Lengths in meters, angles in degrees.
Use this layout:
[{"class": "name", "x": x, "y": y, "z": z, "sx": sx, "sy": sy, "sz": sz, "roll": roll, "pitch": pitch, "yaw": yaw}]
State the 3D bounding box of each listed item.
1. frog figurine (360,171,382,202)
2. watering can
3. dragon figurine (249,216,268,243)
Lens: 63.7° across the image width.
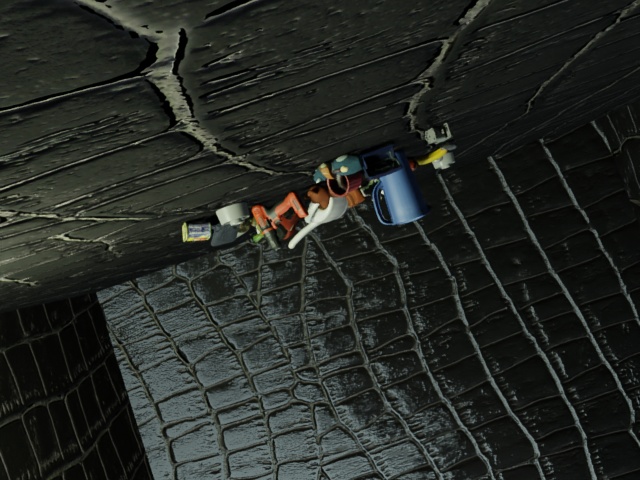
[{"class": "frog figurine", "x": 0.174, "y": -0.227, "z": 2.044, "sx": 0.137, "sy": 0.121, "sz": 0.162, "roll": 4, "pitch": 22, "yaw": -30}, {"class": "watering can", "x": 0.007, "y": -0.108, "z": 2.145, "sx": 0.105, "sy": 0.342, "sz": 0.225, "roll": 46, "pitch": 29, "yaw": 21}, {"class": "dragon figurine", "x": -0.183, "y": -0.097, "z": 2.221, "sx": 0.240, "sy": 0.123, "sz": 0.414, "roll": -29, "pitch": -5, "yaw": 31}]
